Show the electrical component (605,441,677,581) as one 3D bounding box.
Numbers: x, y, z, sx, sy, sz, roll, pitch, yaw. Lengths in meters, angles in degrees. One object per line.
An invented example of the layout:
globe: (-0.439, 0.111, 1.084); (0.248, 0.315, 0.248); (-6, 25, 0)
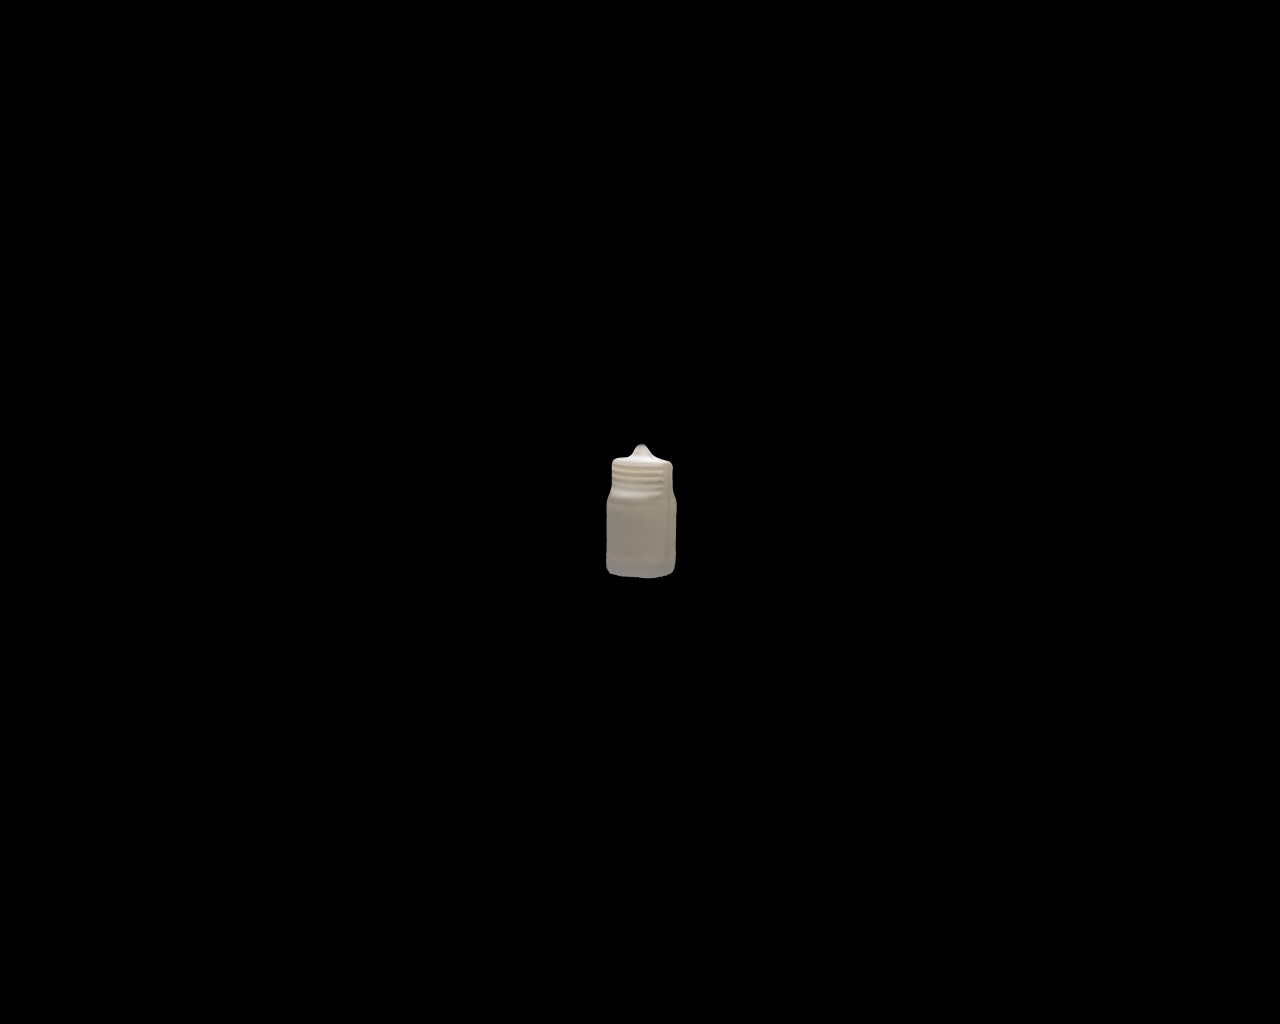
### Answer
electrical component: (0.001, -0.003, 0.650); (0.043, 0.080, 0.043); (0, 9, 0)
